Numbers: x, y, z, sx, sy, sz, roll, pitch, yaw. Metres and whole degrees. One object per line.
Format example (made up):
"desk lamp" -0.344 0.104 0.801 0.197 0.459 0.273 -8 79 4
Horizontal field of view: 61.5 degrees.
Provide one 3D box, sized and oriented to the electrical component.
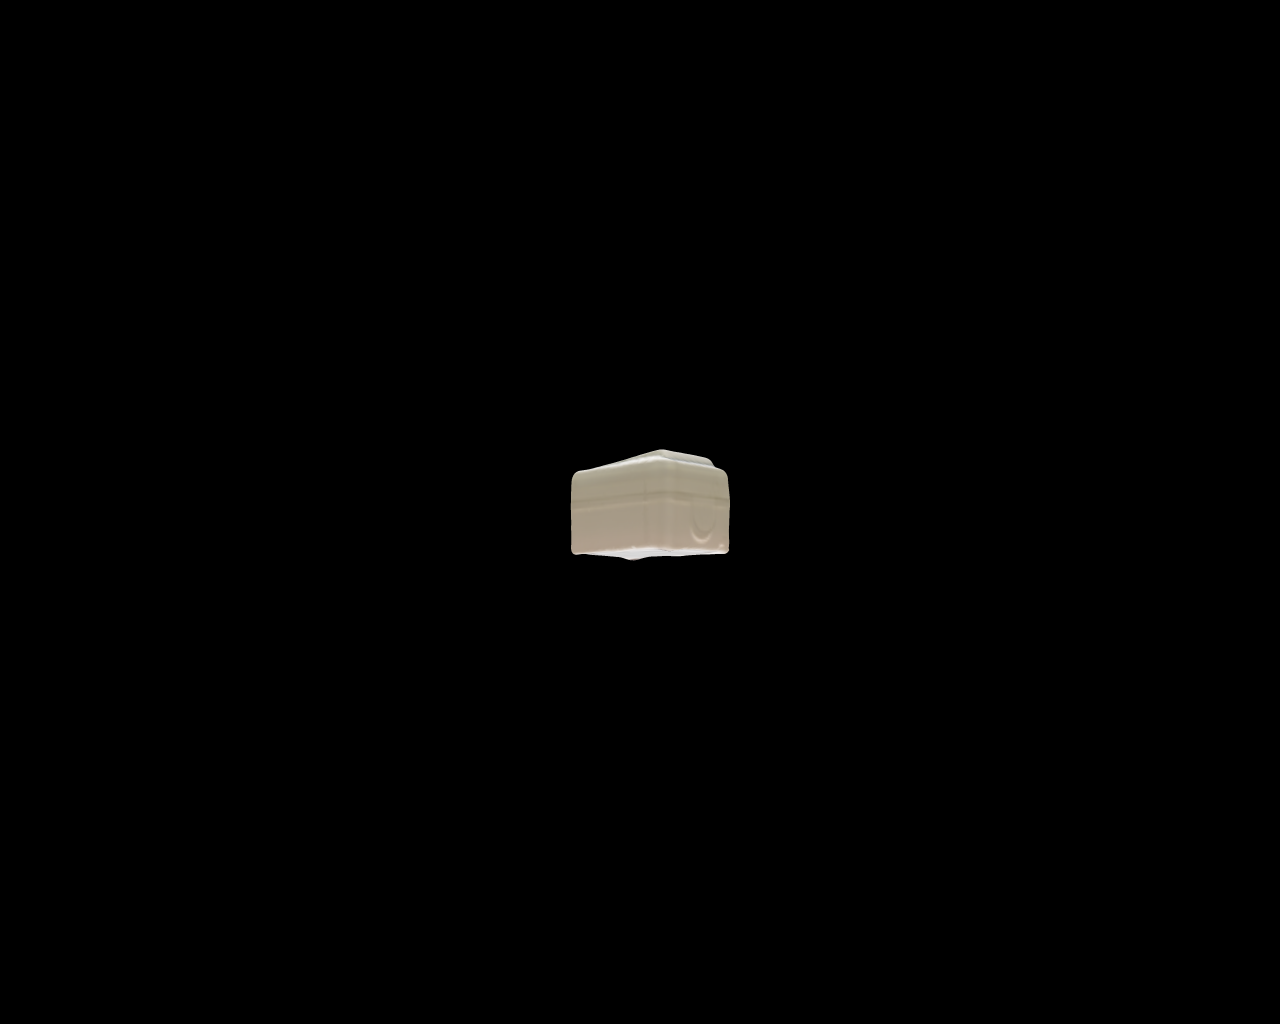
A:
"electrical component" 0.001 -0.003 0.650 0.096 0.061 0.062 -5 -8 40
